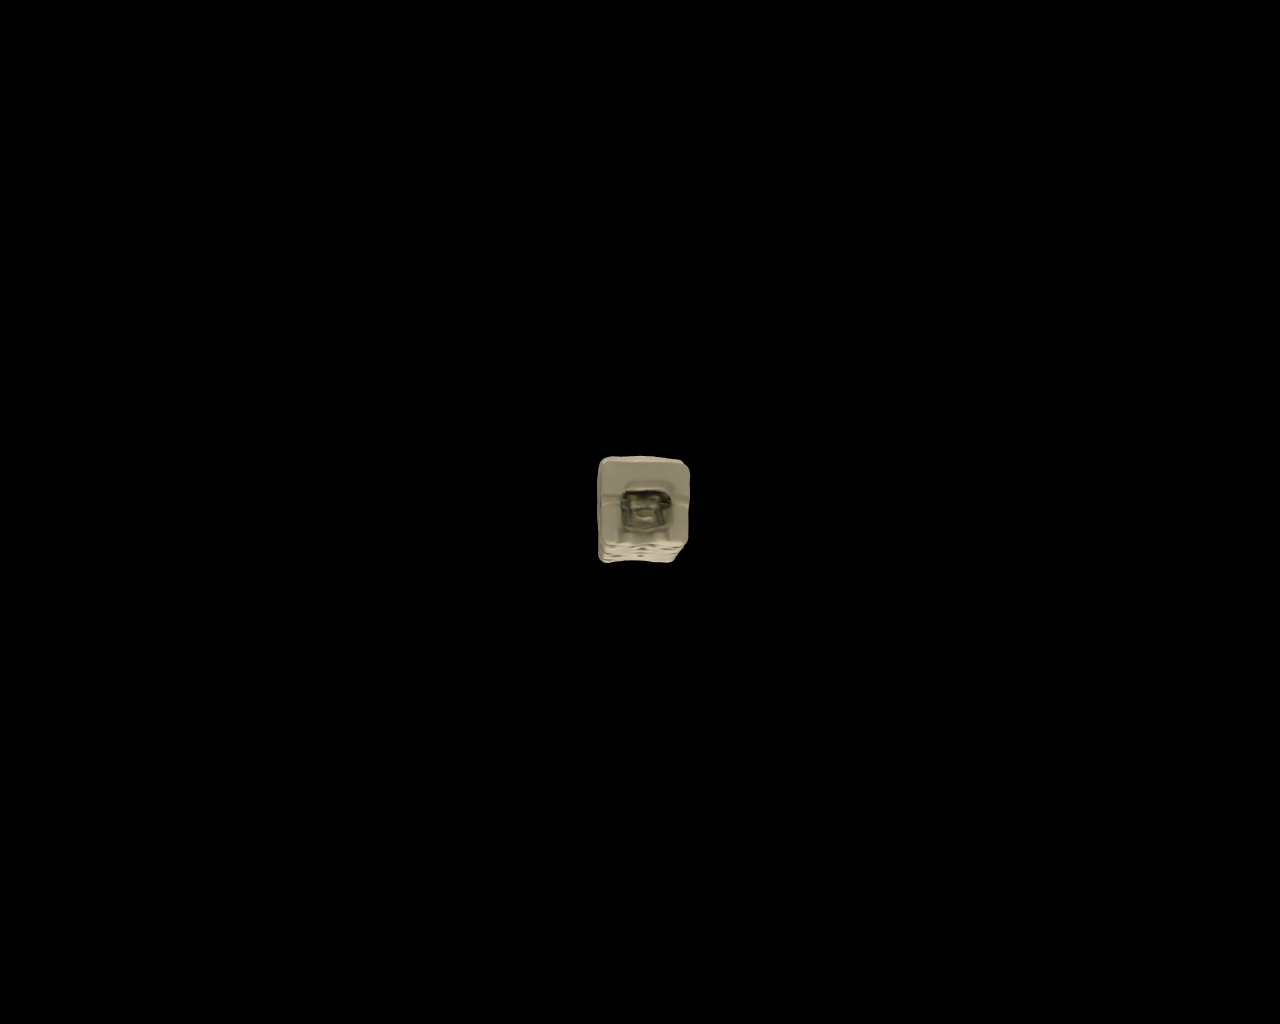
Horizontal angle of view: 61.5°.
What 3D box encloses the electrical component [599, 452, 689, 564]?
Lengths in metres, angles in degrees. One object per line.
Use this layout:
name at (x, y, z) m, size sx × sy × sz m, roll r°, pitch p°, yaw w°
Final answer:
electrical component at (0.001, -0.003, 0.650) m, size 0.050 × 0.055 × 0.089 m, roll 1°, pitch -11°, yaw -4°
